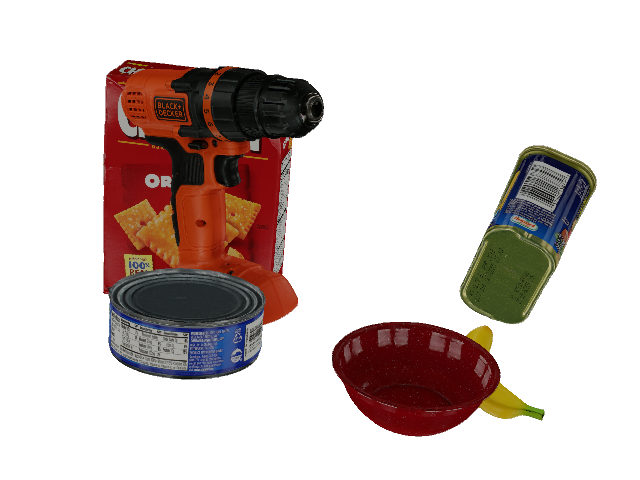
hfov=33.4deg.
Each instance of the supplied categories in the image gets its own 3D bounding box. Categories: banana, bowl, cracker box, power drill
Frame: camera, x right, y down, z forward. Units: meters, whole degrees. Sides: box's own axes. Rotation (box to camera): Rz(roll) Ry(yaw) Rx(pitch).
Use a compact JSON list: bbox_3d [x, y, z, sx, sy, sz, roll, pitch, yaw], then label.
[{"bbox_3d":[0.196,0.157,1.258,0.069,0.037,0.198,9,25,-16],"label":"banana"},{"bbox_3d":[0.090,0.141,1.031,0.162,0.055,0.162,3,25,-2],"label":"bowl"},{"bbox_3d":[-0.114,-0.047,0.985,0.164,0.214,0.072,7,22,5],"label":"cracker box"},{"bbox_3d":[-0.064,-0.035,0.782,0.185,0.188,0.057,11,24,42],"label":"power drill"}]

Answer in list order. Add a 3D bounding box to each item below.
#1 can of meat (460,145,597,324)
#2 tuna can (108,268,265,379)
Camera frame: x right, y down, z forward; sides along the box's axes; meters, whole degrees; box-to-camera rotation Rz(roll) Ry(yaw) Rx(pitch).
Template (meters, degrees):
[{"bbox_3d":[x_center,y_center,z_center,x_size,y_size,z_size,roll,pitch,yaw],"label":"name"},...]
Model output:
[{"bbox_3d":[0.143,-0.001,0.747,0.057,0.083,0.102,26,-36,10],"label":"can of meat"},{"bbox_3d":[-0.074,0.045,0.589,0.086,0.034,0.086,5,17,-2],"label":"tuna can"}]
